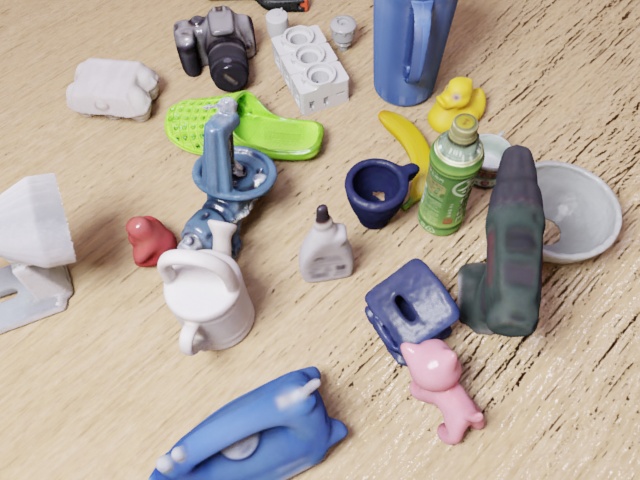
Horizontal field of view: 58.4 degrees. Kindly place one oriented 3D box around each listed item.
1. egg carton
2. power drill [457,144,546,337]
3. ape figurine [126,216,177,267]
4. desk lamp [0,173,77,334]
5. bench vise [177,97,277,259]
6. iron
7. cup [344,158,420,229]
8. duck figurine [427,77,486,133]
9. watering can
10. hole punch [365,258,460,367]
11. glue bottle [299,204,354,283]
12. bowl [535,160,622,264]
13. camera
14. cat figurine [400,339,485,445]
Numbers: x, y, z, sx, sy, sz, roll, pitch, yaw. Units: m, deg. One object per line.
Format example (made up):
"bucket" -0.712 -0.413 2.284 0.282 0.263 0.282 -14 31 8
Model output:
"egg carton" -0.357 -0.257 0.988 0.150 0.069 0.107 5 61 5
"power drill" 0.230 0.026 0.730 0.075 0.208 0.229 5 61 5
"ape figurine" -0.251 -0.005 0.828 0.076 0.092 0.078 14 62 10
"desk lamp" -0.401 0.021 0.748 0.203 0.214 0.117 -22 62 -11
"bench vise" -0.127 -0.074 0.791 0.121 0.220 0.207 5 61 5
"iron" -0.101 0.232 0.661 0.258 0.141 0.118 -24 62 -12
"cup" 0.093 -0.066 0.851 0.118 0.095 0.091 -27 63 -13
"duck figurine" 0.231 -0.233 0.948 0.105 0.086 0.077 -26 63 -12
"watering can" -0.147 0.055 0.732 0.101 0.194 0.172 -10 60 -4
"hole punch" 0.119 0.096 0.760 0.101 0.091 0.108 -27 63 -13
"glue bottle" 0.007 0.003 0.770 0.078 0.173 0.037 -7 60 -2
"bowl" 0.340 -0.030 0.835 0.167 0.075 0.167 -1 60 1
"camera" -0.182 -0.335 1.009 0.143 0.101 0.136 -10 60 -4
"cat figurine" 0.153 0.175 0.699 0.067 0.118 0.127 -30 64 -14
